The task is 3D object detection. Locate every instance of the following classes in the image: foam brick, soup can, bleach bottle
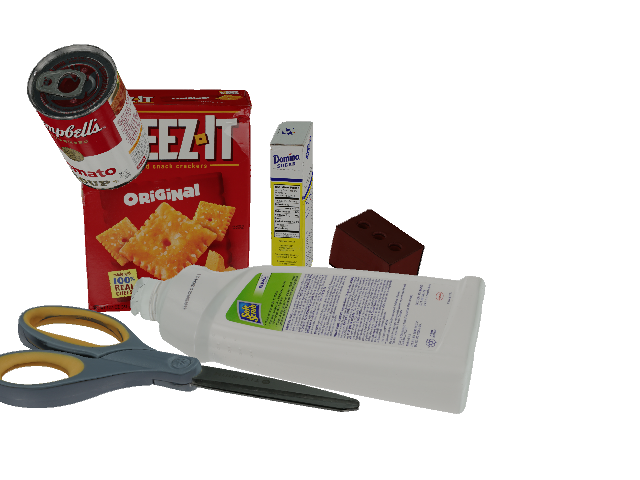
[{"bbox_3d":[0.055,0.015,1.062,0.052,0.051,0.078,-27,50,-36],"label":"foam brick"},{"bbox_3d":[-0.177,-0.093,0.825,0.068,0.068,0.102,0,-29,8],"label":"soup can"},{"bbox_3d":[-0.012,0.056,0.777,0.251,0.068,0.102,9,42,10],"label":"bleach bottle"}]

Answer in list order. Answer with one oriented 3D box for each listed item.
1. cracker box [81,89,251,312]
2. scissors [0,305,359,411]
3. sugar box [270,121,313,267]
[{"bbox_3d":[-0.152,-0.038,1.059,0.164,0.214,0.072,-1,21,-9],"label":"cracker box"},{"bbox_3d":[-0.090,0.075,0.554,0.202,0.016,0.096,16,29,27],"label":"scissors"},{"bbox_3d":[-0.033,-0.043,1.249,0.048,0.176,0.093,0,22,6],"label":"sugar box"}]
